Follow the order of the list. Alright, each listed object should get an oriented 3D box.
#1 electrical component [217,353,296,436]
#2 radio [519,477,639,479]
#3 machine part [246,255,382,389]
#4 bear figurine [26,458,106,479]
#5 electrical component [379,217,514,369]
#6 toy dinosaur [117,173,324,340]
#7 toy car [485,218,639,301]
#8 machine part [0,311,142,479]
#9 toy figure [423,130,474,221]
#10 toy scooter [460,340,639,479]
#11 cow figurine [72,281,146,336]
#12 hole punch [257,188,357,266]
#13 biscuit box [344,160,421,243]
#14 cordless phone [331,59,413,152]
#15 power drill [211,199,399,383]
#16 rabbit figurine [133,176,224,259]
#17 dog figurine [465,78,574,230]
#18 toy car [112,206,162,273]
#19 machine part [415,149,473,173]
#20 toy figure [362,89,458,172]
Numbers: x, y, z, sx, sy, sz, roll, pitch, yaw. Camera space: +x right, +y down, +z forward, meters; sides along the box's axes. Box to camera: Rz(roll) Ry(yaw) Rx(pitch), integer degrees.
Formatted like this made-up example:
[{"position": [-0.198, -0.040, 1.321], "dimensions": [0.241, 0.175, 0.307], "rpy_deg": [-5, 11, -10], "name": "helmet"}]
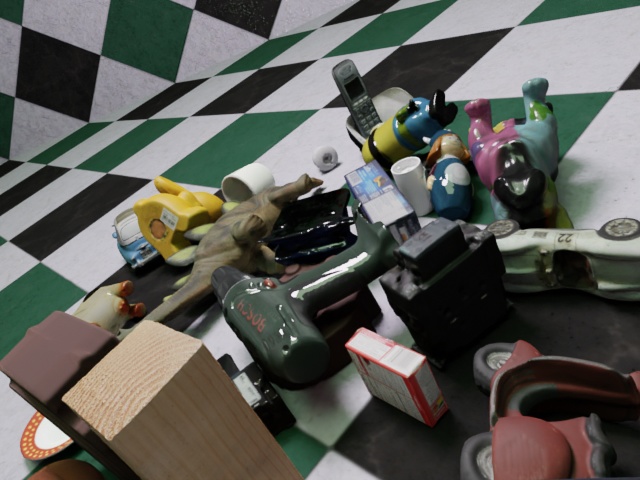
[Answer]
[{"position": [-0.087, 0.177, 0.597], "dimensions": [0.075, 0.047, 0.119], "rpy_deg": [-37, 31, -17], "name": "electrical component"}, {"position": [0.152, 0.195, 0.294], "dimensions": [0.230, 0.131, 0.073], "rpy_deg": [-12, 34, 24], "name": "radio"}, {"position": [-0.016, 0.095, 0.660], "dimensions": [0.179, 0.056, 0.179], "rpy_deg": [-20, 32, 13], "name": "machine part"}, {"position": [-0.204, 0.279, 0.469], "dimensions": [0.196, 0.120, 0.132], "rpy_deg": [14, 53, 42], "name": "bear figurine"}, {"position": [0.128, 0.046, 0.544], "dimensions": [0.115, 0.134, 0.058], "rpy_deg": [-38, 31, -14], "name": "electrical component"}, {"position": [-0.134, 0.012, 0.846], "dimensions": [0.199, 0.105, 0.471], "rpy_deg": [-10, 24, 40], "name": "toy dinosaur"}, {"position": [0.247, 0.020, 0.547], "dimensions": [0.202, 0.073, 0.056], "rpy_deg": [0, 39, 39], "name": "toy car"}, {"position": [-0.212, 0.174, 0.547], "dimensions": [0.202, 0.200, 0.087], "rpy_deg": [5, 45, 42], "name": "machine part"}, {"position": [0.185, -0.101, 0.762], "dimensions": [0.058, 0.064, 0.154], "rpy_deg": [-27, 49, 41], "name": "toy figure"}, {"position": [0.183, 0.143, 0.411], "dimensions": [0.135, 0.075, 0.184], "rpy_deg": [-9, 30, 26], "name": "toy scooter"}, {"position": [-0.375, 0.150, 0.832], "dimensions": [0.127, 0.085, 0.195], "rpy_deg": [-9, 34, 26], "name": "cow figurine"}, {"position": [-0.002, -0.002, 0.751], "dimensions": [0.142, 0.092, 0.116], "rpy_deg": [-10, 25, 19], "name": "hole punch"}, {"position": [0.091, -0.049, 0.793], "dimensions": [0.059, 0.062, 0.203], "rpy_deg": [-26, 29, 4], "name": "biscuit box"}, {"position": [0.101, -0.260, 0.993], "dimensions": [0.146, 0.184, 0.089], "rpy_deg": [-37, 27, -15], "name": "cordless phone"}, {"position": [-0.017, 0.041, 0.612], "dimensions": [0.207, 0.085, 0.232], "rpy_deg": [-30, 33, -9], "name": "power drill"}, {"position": [-0.255, -0.045, 1.011], "dimensions": [0.163, 0.121, 0.173], "rpy_deg": [28, 29, 22], "name": "rabbit figurine"}, {"position": [0.252, -0.073, 0.673], "dimensions": [0.109, 0.191, 0.219], "rpy_deg": [-11, 68, 21], "name": "dog figurine"}, {"position": [-0.358, -0.012, 1.055], "dimensions": [0.109, 0.102, 0.162], "rpy_deg": [-32, 28, -7], "name": "toy car"}, {"position": [0.203, -0.123, 0.844], "dimensions": [0.139, 0.039, 0.084], "rpy_deg": [-4, 32, 37], "name": "machine part"}, {"position": [0.139, -0.175, 0.886], "dimensions": [0.089, 0.082, 0.180], "rpy_deg": [-40, 9, -36], "name": "toy figure"}]
